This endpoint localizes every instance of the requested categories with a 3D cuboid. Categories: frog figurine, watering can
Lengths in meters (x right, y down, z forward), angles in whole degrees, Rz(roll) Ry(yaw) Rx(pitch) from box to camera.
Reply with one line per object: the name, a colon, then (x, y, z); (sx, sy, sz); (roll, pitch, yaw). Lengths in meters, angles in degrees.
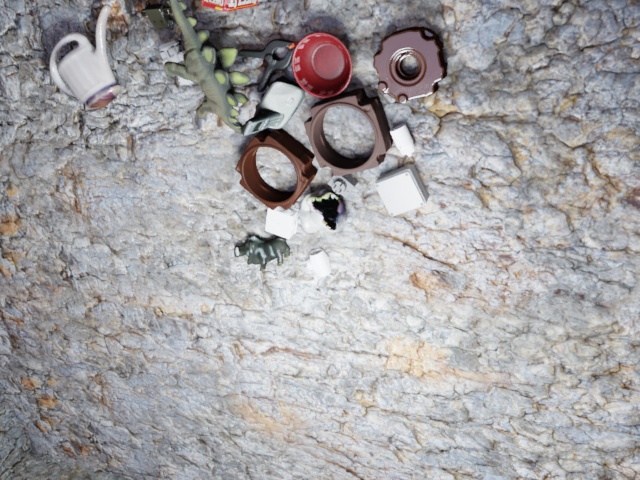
frog figurine: (0.005, -0.075, 1.486); (0.137, 0.124, 0.158); (32, 162, -6)
watering can: (-0.673, -0.518, 1.524); (0.344, 0.106, 0.222); (-23, 106, 33)
